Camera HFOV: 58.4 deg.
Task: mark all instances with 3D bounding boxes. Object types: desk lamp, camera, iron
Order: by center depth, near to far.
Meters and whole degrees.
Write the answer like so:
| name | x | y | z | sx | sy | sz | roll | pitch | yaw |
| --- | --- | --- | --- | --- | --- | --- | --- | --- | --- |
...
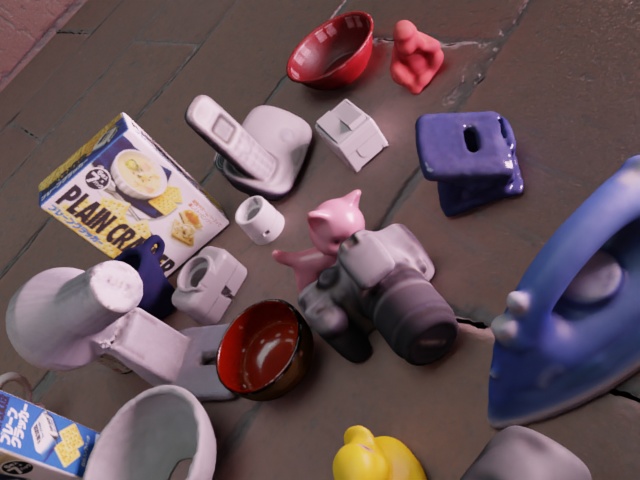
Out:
| name | x | y | z | sx | sy | sz | roll | pitch | yaw |
| --- | --- | --- | --- | --- | --- | --- | --- | --- | --- |
| iron | 0.207 | 0.035 | 0.454 | 0.258 | 0.142 | 0.118 | -45 | 42 | -3 |
| camera | 0.060 | 0.064 | 0.572 | 0.143 | 0.101 | 0.136 | -40 | 41 | 3 |
| desk lamp | -0.223 | 0.103 | 0.670 | 0.202 | 0.214 | 0.118 | -13 | 49 | 29 |

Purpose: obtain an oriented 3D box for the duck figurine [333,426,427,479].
| name | x | y | z | sx | sy | sz | roll | pitch | yaw |
| --- | --- | --- | --- | --- | --- | --- | --- | --- | --- |
| duck figurine | 0.043 | 0.206 | 0.478 | 0.077 | 0.086 | 0.104 | -25 | 44 | 19 |

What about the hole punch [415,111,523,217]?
| name | x | y | z | sx | sy | sz | roll | pitch | yaw |
| --- | --- | --- | --- | --- | --- | --- | --- | --- | --- |
| hole punch | 0.164 | -0.098 | 0.636 | 0.101 | 0.091 | 0.108 | -20 | 46 | 23 |

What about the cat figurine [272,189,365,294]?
| name | x | y | z | sx | sy | sz | roll | pitch | yaw |
| --- | --- | --- | --- | --- | --- | --- | --- | --- | --- |
| cat figurine | 0.006 | 0.002 | 0.652 | 0.127 | 0.118 | 0.067 | -27 | 44 | 16 |

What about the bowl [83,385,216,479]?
| name | x | y | z | sx | sy | sz | roll | pitch | yaw |
| --- | --- | --- | --- | --- | --- | --- | --- | --- | --- |
| bowl | -0.169 | 0.247 | 0.614 | 0.167 | 0.075 | 0.167 | -20 | 46 | 23 |

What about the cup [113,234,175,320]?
| name | x | y | z | sx | sy | sz | roll | pitch | yaw |
| --- | --- | --- | --- | --- | --- | --- | --- | --- | --- |
| cup | -0.241 | 0.059 | 0.810 | 0.091 | 0.095 | 0.118 | 15 | 66 | 44 |

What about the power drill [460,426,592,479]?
| name | x | y | z | sx | sy | sz | roll | pitch | yaw |
| --- | --- | --- | --- | --- | --- | --- | --- | --- | --- |
| power drill | 0.092 | 0.231 | 0.326 | 0.075 | 0.209 | 0.230 | 17 | 67 | 44 |

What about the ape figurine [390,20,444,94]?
| name | x | y | z | sx | sy | sz | roll | pitch | yaw |
| --- | --- | --- | --- | --- | --- | --- | --- | --- | --- |
| ape figurine | 0.128 | -0.265 | 0.803 | 0.077 | 0.092 | 0.076 | -18 | 47 | 25 |

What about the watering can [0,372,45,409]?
| name | x | y | z | sx | sy | sz | roll | pitch | yaw |
| --- | --- | --- | --- | --- | --- | --- | --- | --- | --- |
| watering can | -0.457 | 0.249 | 0.741 | 0.100 | 0.195 | 0.173 | -6 | 53 | 34 |

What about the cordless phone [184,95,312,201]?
| name | x | y | z | sx | sy | sz | roll | pitch | yaw |
| --- | --- | --- | --- | --- | --- | --- | --- | --- | --- |
| cordless phone | -0.102 | -0.157 | 0.817 | 0.093 | 0.186 | 0.147 | -5 | 53 | 34 |
